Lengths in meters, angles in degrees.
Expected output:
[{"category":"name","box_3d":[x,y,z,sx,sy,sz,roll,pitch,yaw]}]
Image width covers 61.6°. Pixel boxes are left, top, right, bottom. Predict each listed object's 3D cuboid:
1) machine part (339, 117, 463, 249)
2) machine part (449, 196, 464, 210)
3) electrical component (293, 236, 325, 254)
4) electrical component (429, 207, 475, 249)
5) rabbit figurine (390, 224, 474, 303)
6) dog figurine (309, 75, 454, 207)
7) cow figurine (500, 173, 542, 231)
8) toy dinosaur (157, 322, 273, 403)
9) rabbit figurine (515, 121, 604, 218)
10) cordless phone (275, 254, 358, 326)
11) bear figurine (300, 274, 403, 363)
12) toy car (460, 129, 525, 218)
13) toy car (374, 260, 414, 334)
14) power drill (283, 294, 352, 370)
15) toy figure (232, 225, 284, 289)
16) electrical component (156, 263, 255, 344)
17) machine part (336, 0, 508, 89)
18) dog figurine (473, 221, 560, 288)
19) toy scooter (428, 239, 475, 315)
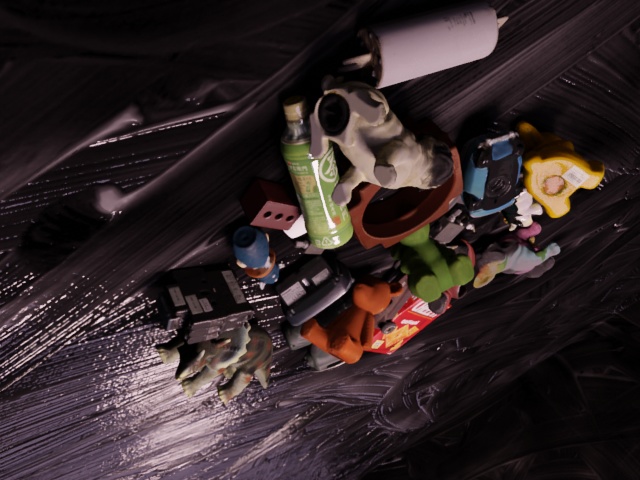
[{"category":"machine part","box_3d":[0.125,-0.089,0.881,0.201,0.087,0.201,-32,146,2]},{"category":"machine part","box_3d":[0.282,-0.089,1.050,0.139,0.039,0.084,8,123,-41]},{"category":"electrical component","box_3d":[-0.002,-0.003,0.957,0.094,0.021,0.063,3,135,-40]},{"category":"electrical component","box_3d":[0.278,-0.018,1.133,0.102,0.045,0.078,-46,146,23]},{"category":"rabbit figurine","box_3d":[0.200,0.013,1.038,0.121,0.170,0.159,-25,-172,-4]},{"category":"dog figurine","box_3d":[0.090,-0.137,0.706,0.121,0.172,0.190,-6,-170,42]},{"category":"cow figurine","box_3d":[0.418,-0.072,1.148,0.098,0.068,0.167,-23,144,-1]},{"category":"toy dinosaur","box_3d":[-0.164,0.216,1.051,0.192,0.131,0.404,-38,153,13]},{"category":"rabbit figurine","box_3d":[0.409,-0.144,0.987,0.162,0.173,0.121,27,129,-1]},{"category":"cordless phone","box_3d":[0.003,0.099,1.060,0.146,0.089,0.184,-36,166,9]},{"category":"bear figurine","box_3d":[0.071,0.142,1.073,0.196,0.120,0.131,-60,138,-12]},{"category":"toy car","box_3d":[0.287,-0.126,0.939,0.109,0.103,0.161,-21,131,-10]},{"category":"toy car","box_3d":[0.165,0.125,1.197,0.053,0.089,0.202,1,136,-34]},{"category":"power drill","box_3d":[0.034,0.208,1.220,0.232,0.086,0.207,-20,150,-13]},{"category":"toy figure","box_3d":[-0.102,0.028,0.889,0.064,0.058,0.154,-22,152,-2]},{"category":"electrical component","box_3d":[-0.189,0.100,0.865,0.134,0.115,0.058,-7,136,-31]},{"category":"machine part","box_3d":[0.134,-0.249,0.679,0.243,0.079,0.079,-19,146,-15]},{"category":"dog figurine","box_3d":[0.452,0.051,1.312,0.219,0.108,0.191,-22,150,-4]},{"category":"toy scooter","box_3d":[0.313,0.084,1.246,0.135,0.075,0.183,1,111,-56]}]
